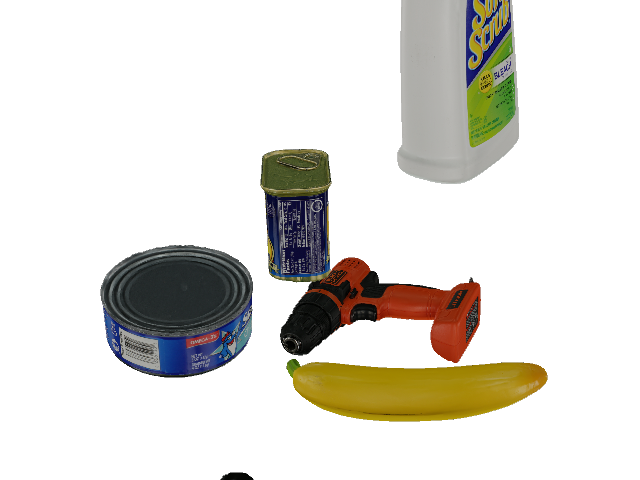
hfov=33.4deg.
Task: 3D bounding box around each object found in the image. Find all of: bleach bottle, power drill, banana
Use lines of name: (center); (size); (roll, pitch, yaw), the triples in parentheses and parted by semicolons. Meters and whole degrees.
bleach bottle: (0.093, -0.173, 0.751); (0.068, 0.251, 0.102); (17, 38, 37)
power drill: (0.068, 0.080, 1.147); (0.188, 0.057, 0.184); (9, 29, 22)
banana: (0.062, 0.103, 0.771); (0.198, 0.037, 0.069); (2, 28, 14)

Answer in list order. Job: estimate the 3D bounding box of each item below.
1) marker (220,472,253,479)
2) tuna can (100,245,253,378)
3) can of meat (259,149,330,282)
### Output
marker: (-0.049, 0.130, 0.416); (0.020, 0.020, 0.121); (0, 24, 17)
tuna can: (-0.081, 0.040, 0.611); (0.086, 0.034, 0.086); (1, 33, -1)
can of meat: (-0.020, -0.022, 0.902); (0.057, 0.084, 0.102); (-2, 23, -1)
